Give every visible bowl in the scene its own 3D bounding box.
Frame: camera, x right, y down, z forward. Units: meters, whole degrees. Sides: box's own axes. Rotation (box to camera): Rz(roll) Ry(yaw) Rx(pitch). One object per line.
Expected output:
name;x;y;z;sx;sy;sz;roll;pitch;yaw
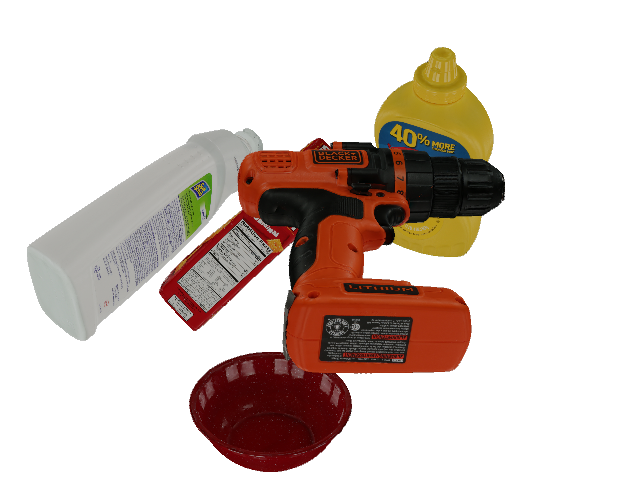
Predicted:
bowl;-0.049;0.181;1.071;0.162;0.055;0.162;1;31;-1

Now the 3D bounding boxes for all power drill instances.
power drill;0.041;0.003;0.675;0.184;0.057;0.187;-1;35;-5

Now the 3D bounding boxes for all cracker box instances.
cracker box;-0.073;-0.011;1.229;0.214;0.072;0.164;-43;4;27

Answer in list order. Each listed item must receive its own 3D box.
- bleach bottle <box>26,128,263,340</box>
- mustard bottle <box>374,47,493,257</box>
bleach bottle;-0.147;-0.022;0.975;0.068;0.102;0.250;33;55;26
mustard bottle;0.091;-0.074;0.870;0.096;0.192;0.058;21;49;18
